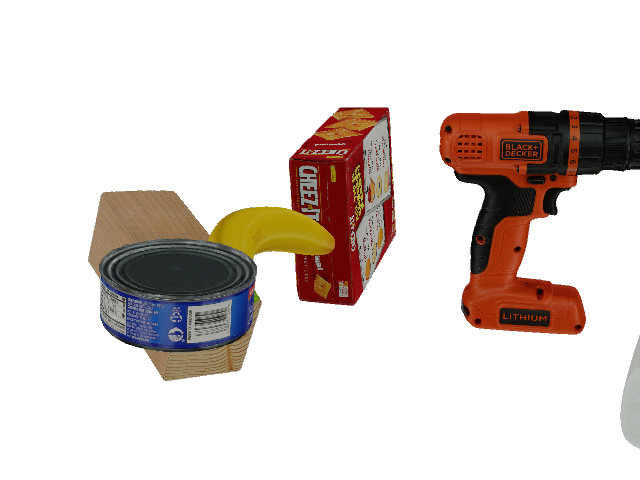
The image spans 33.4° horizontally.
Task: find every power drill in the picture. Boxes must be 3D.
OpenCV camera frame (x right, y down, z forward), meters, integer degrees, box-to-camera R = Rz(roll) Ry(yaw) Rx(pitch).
[{"bbox_3d":[0.190,-0.017,0.890,0.184,0.188,0.057,3,20,10],"label":"power drill"}]

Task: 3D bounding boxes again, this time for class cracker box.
[{"bbox_3d":[0.028,-0.045,1.195,0.072,0.164,0.213,2,22,16],"label":"cracker box"}]

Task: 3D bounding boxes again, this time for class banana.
[{"bbox_3d":[-0.045,0.004,0.849,0.037,0.069,0.197,-35,-1,24],"label":"banana"}]

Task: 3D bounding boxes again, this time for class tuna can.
[{"bbox_3d":[-0.078,0.029,0.587,0.086,0.034,0.086,4,20,-2],"label":"tuna can"}]

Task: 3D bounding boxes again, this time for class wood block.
[{"bbox_3d":[-0.154,0.039,1.092,0.090,0.091,0.206,-3,34,-35],"label":"wood block"}]

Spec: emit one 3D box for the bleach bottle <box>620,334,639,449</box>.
[{"bbox_3d":[0.274,0.066,0.727,0.103,0.068,0.250,11,23,22],"label":"bleach bottle"}]
